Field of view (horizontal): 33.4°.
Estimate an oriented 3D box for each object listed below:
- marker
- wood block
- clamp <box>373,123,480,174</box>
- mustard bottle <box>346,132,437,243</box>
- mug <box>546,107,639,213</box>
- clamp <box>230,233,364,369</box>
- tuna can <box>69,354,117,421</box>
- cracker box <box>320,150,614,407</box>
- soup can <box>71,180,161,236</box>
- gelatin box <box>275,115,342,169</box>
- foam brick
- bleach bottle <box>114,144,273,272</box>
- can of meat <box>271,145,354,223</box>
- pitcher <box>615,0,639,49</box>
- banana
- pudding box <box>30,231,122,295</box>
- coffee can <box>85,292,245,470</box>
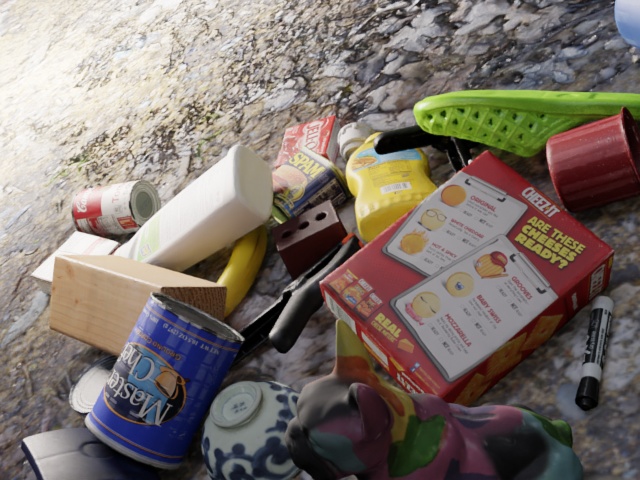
[{"bbox_3d":[0.237,0.098,0.920,0.020,0.020,0.121,-7,40,30],"label":"marker"},{"bbox_3d":[-0.205,0.076,1.181,0.090,0.090,0.206,1,8,-45],"label":"wood block"},{"bbox_3d":[0.149,-0.114,1.217,0.120,0.039,0.171,33,42,17],"label":"clamp"},{"bbox_3d":[0.079,-0.069,1.214,0.096,0.058,0.191,-12,35,1],"label":"mustard bottle"},{"bbox_3d":[0.280,-0.077,1.066,0.082,0.093,0.117,-17,4,26],"label":"mug"},{"bbox_3d":[-0.026,0.066,1.116,0.165,0.036,0.209,-28,13,50],"label":"clamp"},{"bbox_3d":[-0.227,0.164,1.159,0.086,0.033,0.086,-20,35,14],"label":"tuna can"},{"bbox_3d":[0.134,0.042,0.979,0.213,0.072,0.164,-38,59,-14],"label":"cracker box"},{"bbox_3d":[-0.273,-0.041,1.431,0.102,0.068,0.068,-7,40,28],"label":"soup can"},{"bbox_3d":[-0.013,-0.119,1.375,0.073,0.030,0.089,-13,37,23],"label":"gelatin box"},{"bbox_3d":[-0.008,0.001,1.195,0.078,0.051,0.053,-27,34,4],"label":"foam brick"},{"bbox_3d":[-0.168,-0.010,1.281,0.251,0.068,0.102,-31,40,29],"label":"bleach bottle"},{"bbox_3d":[-0.022,-0.058,1.280,0.084,0.057,0.102,-39,34,-9],"label":"can of meat"},{"bbox_3d":[0.419,-0.223,1.121,0.149,0.145,0.243,-20,27,-17],"label":"pitcher"},{"bbox_3d":[-0.096,0.028,1.244,0.070,0.037,0.197,-32,28,29],"label":"banana"},{"bbox_3d":[-0.308,0.037,1.382,0.114,0.039,0.090,10,51,46],"label":"pudding box"},{"bbox_3d":[-0.149,0.135,1.032,0.103,0.102,0.140,28,91,52],"label":"coffee can"}]
